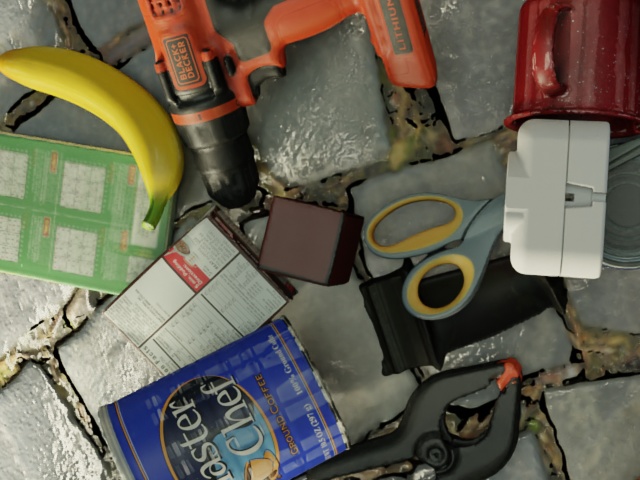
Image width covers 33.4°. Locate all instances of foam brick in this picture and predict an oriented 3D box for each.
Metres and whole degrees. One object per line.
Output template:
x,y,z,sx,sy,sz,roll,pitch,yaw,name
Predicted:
-0.005,0.001,0.739,0.053,0.078,0.051,13,92,11,foam brick

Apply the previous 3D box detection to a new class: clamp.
0.086,0.156,0.740,0.172,0.039,0.120,-42,89,16,clamp

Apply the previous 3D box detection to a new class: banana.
-0.158,-0.094,0.781,0.069,0.037,0.198,-36,65,-21,banana

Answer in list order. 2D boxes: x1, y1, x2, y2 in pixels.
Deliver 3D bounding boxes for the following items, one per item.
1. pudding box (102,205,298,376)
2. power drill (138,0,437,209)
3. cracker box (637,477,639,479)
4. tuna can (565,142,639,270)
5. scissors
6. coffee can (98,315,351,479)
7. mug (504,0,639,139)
-0.087,0.045,0.773,0.113,0.039,0.090,-42,94,12,pudding box
-0.019,-0.120,0.729,0.188,0.057,0.184,-13,114,11,power drill
0.197,0.269,0.698,0.214,0.072,0.164,-37,81,12,cracker box
0.204,-0.022,0.712,0.086,0.033,0.086,0,90,13,tuna can
0.128,-0.005,0.703,0.202,0.016,0.096,-11,80,16,scissors
-0.064,0.127,0.720,0.140,0.103,0.103,-26,84,-8,coffee can
0.162,-0.114,0.683,0.093,0.117,0.081,2,85,35,mug
